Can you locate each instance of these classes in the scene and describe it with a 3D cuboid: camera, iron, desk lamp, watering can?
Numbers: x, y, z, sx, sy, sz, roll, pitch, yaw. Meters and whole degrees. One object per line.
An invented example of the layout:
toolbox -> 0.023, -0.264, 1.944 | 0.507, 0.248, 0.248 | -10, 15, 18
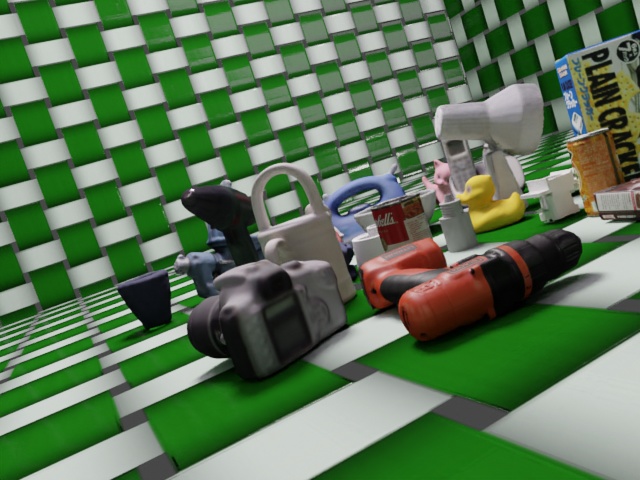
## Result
camera -> -0.068, 0.072, 0.601 | 0.136, 0.101, 0.143 | -13, 8, 42
iron -> 0.079, -0.064, 1.248 | 0.258, 0.141, 0.118 | -18, 6, 0
desk lamp -> 0.294, -0.148, 0.993 | 0.203, 0.213, 0.118 | -18, 6, 1
watering can -> -0.029, -0.005, 0.752 | 0.101, 0.194, 0.173 | -18, 6, 3

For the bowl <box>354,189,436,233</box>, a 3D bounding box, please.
bowl -> 0.154, -0.040, 1.116 | 0.167, 0.075, 0.167 | -18, 6, 2

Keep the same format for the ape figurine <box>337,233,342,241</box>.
ape figurine -> 0.010, 0.004, 1.064 | 0.076, 0.092, 0.077 | -23, 7, -39

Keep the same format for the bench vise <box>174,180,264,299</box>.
bench vise -> -0.196, -0.004, 1.148 | 0.121, 0.220, 0.208 | -15, 7, 33

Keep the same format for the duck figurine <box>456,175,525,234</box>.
duck figurine -> 0.266, -0.062, 0.909 | 0.104, 0.086, 0.078 | -16, 6, 25

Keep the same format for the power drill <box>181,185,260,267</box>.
power drill -> -0.145, 0.003, 0.974 | 0.075, 0.208, 0.230 | -17, 6, 13

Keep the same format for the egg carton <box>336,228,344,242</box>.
egg carton -> -0.029, 0.020, 1.151 | 0.151, 0.069, 0.107 | -22, 6, -30

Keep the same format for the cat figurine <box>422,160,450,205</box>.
cat figurine -> 0.300, -0.142, 1.411 | 0.067, 0.118, 0.127 | -22, 7, -32

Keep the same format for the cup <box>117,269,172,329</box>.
cup -> -0.303, 0.108, 1.044 | 0.091, 0.095, 0.118 | -17, 6, 14

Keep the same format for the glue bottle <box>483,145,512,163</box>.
glue bottle -> 0.389, -0.186, 1.270 | 0.078, 0.173, 0.037 | -17, 6, 9

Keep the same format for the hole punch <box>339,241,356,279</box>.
hole punch -> 0.002, 0.024, 0.895 | 0.101, 0.091, 0.108 | -18, 6, 4

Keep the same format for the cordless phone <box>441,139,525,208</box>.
cordless phone -> 0.328, -0.163, 1.176 | 0.147, 0.185, 0.094 | -17, 6, 11
